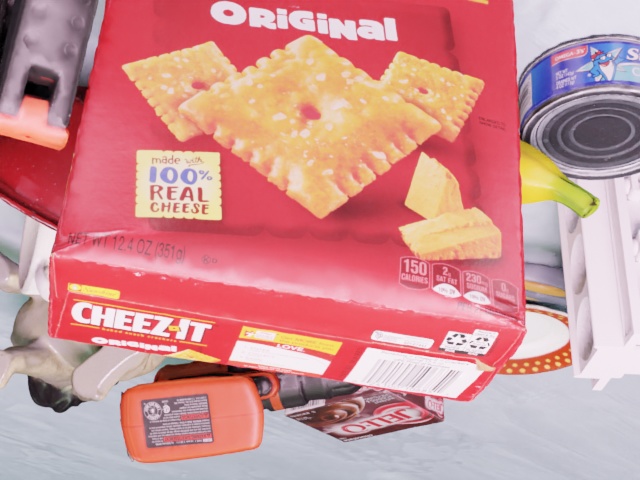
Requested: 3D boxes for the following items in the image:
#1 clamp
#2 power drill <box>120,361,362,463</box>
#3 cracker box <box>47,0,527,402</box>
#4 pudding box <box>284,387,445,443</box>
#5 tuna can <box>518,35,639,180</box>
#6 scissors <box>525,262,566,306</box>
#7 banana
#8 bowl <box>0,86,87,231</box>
[{"bbox_3d":[-0.106,-0.108,0.407,0.039,0.171,0.120,13,159,-19],"label":"clamp"},{"bbox_3d":[-0.060,0.120,0.823,0.184,0.057,0.187,-10,179,10],"label":"power drill"},{"bbox_3d":[-0.007,-0.056,0.423,0.164,0.213,0.072,10,148,-9],"label":"cracker box"},{"bbox_3d":[0.039,0.142,0.938,0.114,0.039,0.089,-17,145,35],"label":"pudding box"},{"bbox_3d":[0.147,-0.067,0.560,0.086,0.033,0.086,4,151,2],"label":"tuna can"},{"bbox_3d":[0.190,0.039,0.736,0.201,0.016,0.096,11,171,-10],"label":"scissors"},{"bbox_3d":[0.101,-0.022,0.603,0.037,0.069,0.198,-38,175,-3],"label":"banana"},{"bbox_3d":[-0.102,-0.040,0.578,0.162,0.055,0.162,24,-168,-5],"label":"bowl"}]
